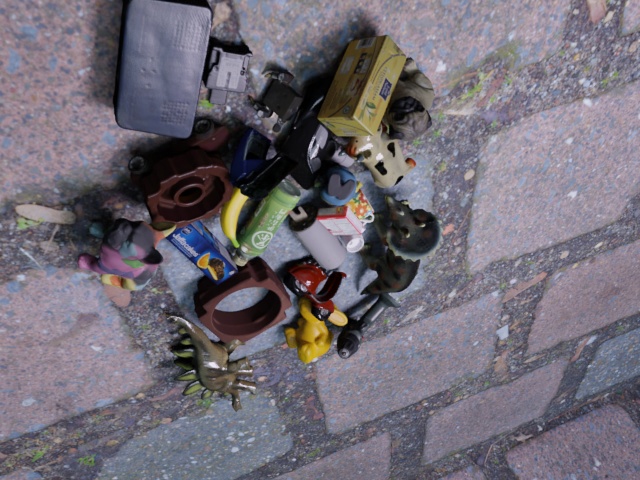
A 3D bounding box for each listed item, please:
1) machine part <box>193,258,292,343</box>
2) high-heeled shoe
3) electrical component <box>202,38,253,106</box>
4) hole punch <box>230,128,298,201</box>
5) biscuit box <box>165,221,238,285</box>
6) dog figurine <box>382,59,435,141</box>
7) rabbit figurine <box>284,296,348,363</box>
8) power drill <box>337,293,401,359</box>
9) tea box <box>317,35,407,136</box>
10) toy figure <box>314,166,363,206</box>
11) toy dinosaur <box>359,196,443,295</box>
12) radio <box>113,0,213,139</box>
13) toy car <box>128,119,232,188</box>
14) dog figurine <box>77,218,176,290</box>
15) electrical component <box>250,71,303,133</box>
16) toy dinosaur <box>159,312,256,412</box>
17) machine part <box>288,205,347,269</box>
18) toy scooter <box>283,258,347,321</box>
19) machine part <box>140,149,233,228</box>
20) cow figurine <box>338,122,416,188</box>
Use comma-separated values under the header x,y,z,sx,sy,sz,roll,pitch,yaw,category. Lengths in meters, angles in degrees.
x,y,z,sx,sy,sz,roll,pitch,yaw,category
-0.187,0.146,1.305,0.201,0.087,0.200,-31,137,2,machine part
-0.006,-0.213,1.089,0.145,0.086,0.248,-52,163,-21,high-heeled shoe
-0.168,-0.284,0.937,0.075,0.048,0.119,5,126,-28,electrical component
-0.120,-0.143,1.027,0.116,0.092,0.142,-44,172,8,hole punch
-0.258,0.015,1.163,0.063,0.059,0.202,-32,136,4,biscuit box
0.184,-0.251,1.035,0.172,0.191,0.121,-12,135,-18,dog figurine
-0.010,0.223,1.449,0.162,0.122,0.173,-13,116,-19,rabbit figurine
0.130,0.229,1.475,0.207,0.086,0.232,-53,176,2,power drill
0.076,-0.275,0.971,0.068,0.098,0.169,31,78,-42,tea box
0.034,-0.110,1.119,0.089,0.180,0.082,-39,97,8,toy figure
0.188,0.049,1.320,0.131,0.192,0.404,-8,132,-17,toy dinosaur
-0.260,-0.285,0.873,0.131,0.073,0.229,1,128,-26,radio
-0.261,-0.160,1.002,0.202,0.053,0.089,-31,152,2,toy car
-0.343,0.025,1.020,0.219,0.108,0.191,-4,147,34,dog figurine
-0.080,-0.260,0.990,0.102,0.078,0.045,-48,161,27,electrical component
-0.285,0.325,1.415,0.199,0.105,0.470,-16,131,-7,toy dinosaur
-0.003,-0.004,1.259,0.079,0.079,0.243,-33,135,6,machine part
-0.002,0.107,1.359,0.135,0.075,0.183,-47,120,-12,toy scooter
-0.249,-0.096,1.012,0.179,0.056,0.179,-24,155,-12,machine part
0.117,-0.181,1.125,0.127,0.086,0.194,-52,139,-12,cow figurine
